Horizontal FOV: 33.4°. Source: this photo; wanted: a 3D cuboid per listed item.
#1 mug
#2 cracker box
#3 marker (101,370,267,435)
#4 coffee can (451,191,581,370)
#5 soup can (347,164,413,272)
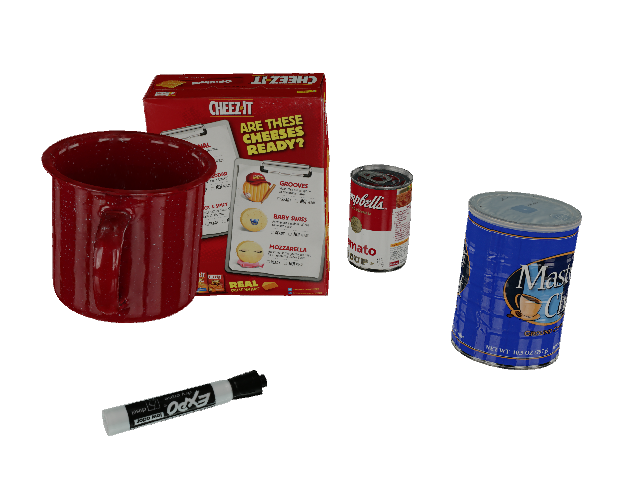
[{"bbox_3d":[-0.106,-0.002,0.579,0.093,0.081,0.117,4,25,-5],"label":"mug"},{"bbox_3d":[-0.074,-0.051,1.023,0.164,0.214,0.072,0,31,2],"label":"cracker box"},{"bbox_3d":[-0.096,0.116,0.768,0.121,0.020,0.020,-13,4,-20],"label":"marker"},{"bbox_3d":[0.181,0.035,0.995,0.103,0.140,0.103,4,19,-2],"label":"coffee can"},{"bbox_3d":[0.064,-0.024,1.171,0.068,0.102,0.068,2,25,-1],"label":"soup can"}]
